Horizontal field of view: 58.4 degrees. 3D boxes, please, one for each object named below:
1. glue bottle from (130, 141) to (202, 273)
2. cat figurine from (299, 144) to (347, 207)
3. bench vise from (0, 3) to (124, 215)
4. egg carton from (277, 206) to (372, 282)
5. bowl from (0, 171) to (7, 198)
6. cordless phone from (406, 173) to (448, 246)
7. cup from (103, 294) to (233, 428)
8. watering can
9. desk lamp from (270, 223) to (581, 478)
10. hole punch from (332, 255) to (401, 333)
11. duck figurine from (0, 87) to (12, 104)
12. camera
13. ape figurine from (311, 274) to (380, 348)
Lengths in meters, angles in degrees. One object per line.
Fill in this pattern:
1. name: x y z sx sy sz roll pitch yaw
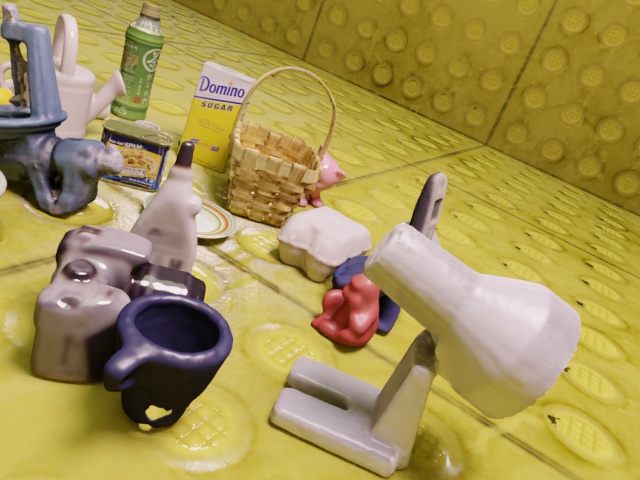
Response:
1. glue bottle: -0.163 -0.027 0.624 0.078 0.173 0.037 15 23 -16
2. cat figurine: -0.011 -0.125 1.051 0.067 0.118 0.127 3 29 -38
3. bench vise: -0.333 -0.156 0.700 0.208 0.220 0.121 15 23 -15
4. egg carton: 0.008 0.003 0.847 0.107 0.069 0.151 30 24 19
5. bowl: -0.408 -0.041 0.563 0.167 0.075 0.167 19 23 -8
6. cordless phone: 0.170 -0.019 0.891 0.094 0.185 0.148 30 24 19
7. cup: -0.131 0.108 0.454 0.091 0.095 0.118 28 23 15
8. watering can: -0.392 -0.246 0.880 0.100 0.194 0.173 34 26 27
9. desk lamp: 0.088 0.102 0.511 0.203 0.213 0.118 23 23 3
10. hole punch: 0.070 0.055 0.759 0.101 0.091 0.109 25 23 8
11. duck figurine: -0.452 -0.173 0.803 0.077 0.086 0.105 31 24 20
12. camera: -0.177 0.052 0.529 0.137 0.101 0.143 14 24 -17
13. ape figurine: 0.041 0.079 0.678 0.076 0.092 0.077 15 24 -16
